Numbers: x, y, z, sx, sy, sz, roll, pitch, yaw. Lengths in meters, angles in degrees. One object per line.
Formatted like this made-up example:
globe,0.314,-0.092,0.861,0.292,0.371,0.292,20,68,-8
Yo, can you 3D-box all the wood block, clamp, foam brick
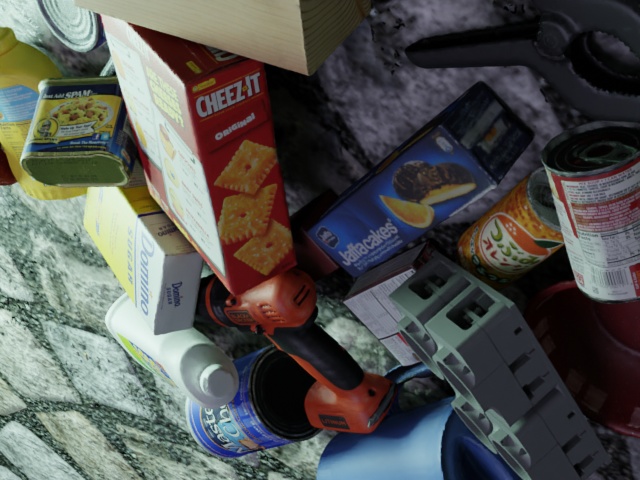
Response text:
wood block,-0.077,-0.199,0.743,0.206,0.090,0.091,20,140,25
clamp,0.144,-0.127,0.661,0.210,0.036,0.165,37,147,13
foam brick,-0.006,0.001,0.927,0.051,0.053,0.078,46,145,-8

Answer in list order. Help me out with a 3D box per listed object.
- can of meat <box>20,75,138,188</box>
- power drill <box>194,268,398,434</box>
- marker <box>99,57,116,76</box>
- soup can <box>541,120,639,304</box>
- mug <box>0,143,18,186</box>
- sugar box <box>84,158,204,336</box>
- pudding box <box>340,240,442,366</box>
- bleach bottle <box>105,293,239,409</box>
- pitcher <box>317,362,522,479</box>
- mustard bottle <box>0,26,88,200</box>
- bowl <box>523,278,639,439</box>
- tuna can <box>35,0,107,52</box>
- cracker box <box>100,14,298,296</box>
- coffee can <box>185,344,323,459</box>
can of meat,-0.208,-0.095,0.948,0.102,0.084,0.057,0,151,15
power drill,-0.031,0.098,0.978,0.187,0.057,0.185,47,152,-24
marker,-0.177,-0.156,0.939,0.020,0.020,0.121,44,144,-6
soup can,0.188,-0.018,0.690,0.069,0.068,0.102,3,126,40
mug,-0.347,-0.110,1.097,0.082,0.093,0.117,5,96,32
sugar box,-0.167,-0.002,0.993,0.176,0.048,0.093,50,138,43
pudding box,0.084,0.057,0.920,0.090,0.039,0.114,47,142,-10
bleach bottle,-0.144,0.113,1.084,0.102,0.068,0.251,51,166,-19
pitcher,0.097,0.208,1.010,0.145,0.149,0.243,34,151,-19
mustard bottle,-0.282,-0.129,1.027,0.096,0.058,0.191,-1,129,26
bowl,0.233,0.074,0.787,0.162,0.055,0.162,25,142,21
tuna can,-0.201,-0.201,0.889,0.086,0.033,0.086,29,140,28
cracker box,-0.095,-0.086,0.852,0.164,0.072,0.214,47,155,40
coffee can,-0.065,0.170,1.119,0.103,0.102,0.141,48,144,-11
